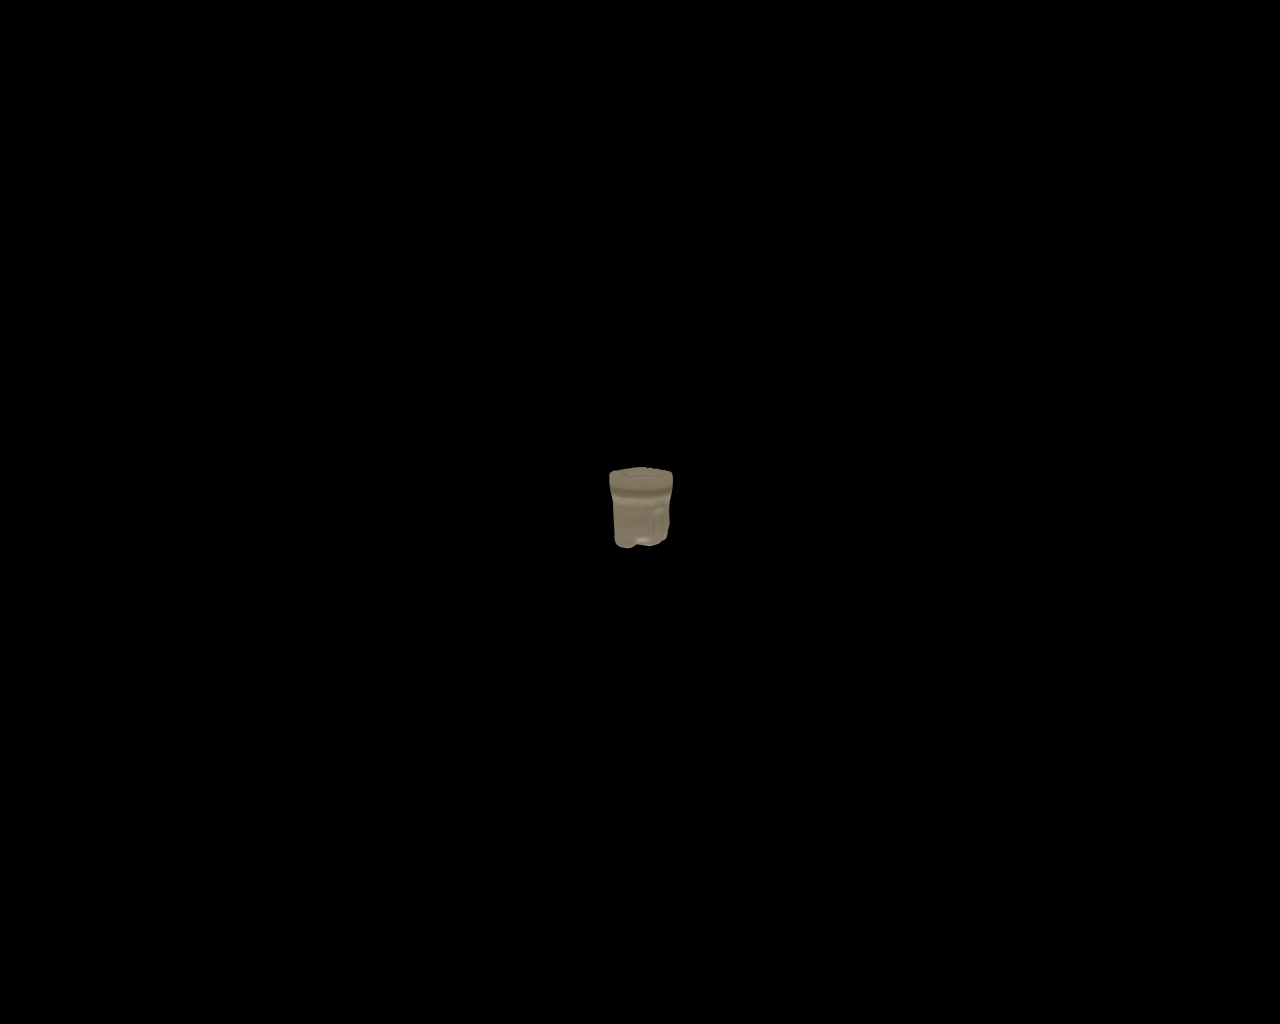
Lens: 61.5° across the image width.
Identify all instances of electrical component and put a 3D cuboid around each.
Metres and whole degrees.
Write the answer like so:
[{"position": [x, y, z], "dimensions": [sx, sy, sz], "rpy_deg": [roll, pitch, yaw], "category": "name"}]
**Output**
[{"position": [0.001, -0.003, 0.650], "dimensions": [0.040, 0.046, 0.040], "rpy_deg": [0, 12, 0], "category": "electrical component"}]
